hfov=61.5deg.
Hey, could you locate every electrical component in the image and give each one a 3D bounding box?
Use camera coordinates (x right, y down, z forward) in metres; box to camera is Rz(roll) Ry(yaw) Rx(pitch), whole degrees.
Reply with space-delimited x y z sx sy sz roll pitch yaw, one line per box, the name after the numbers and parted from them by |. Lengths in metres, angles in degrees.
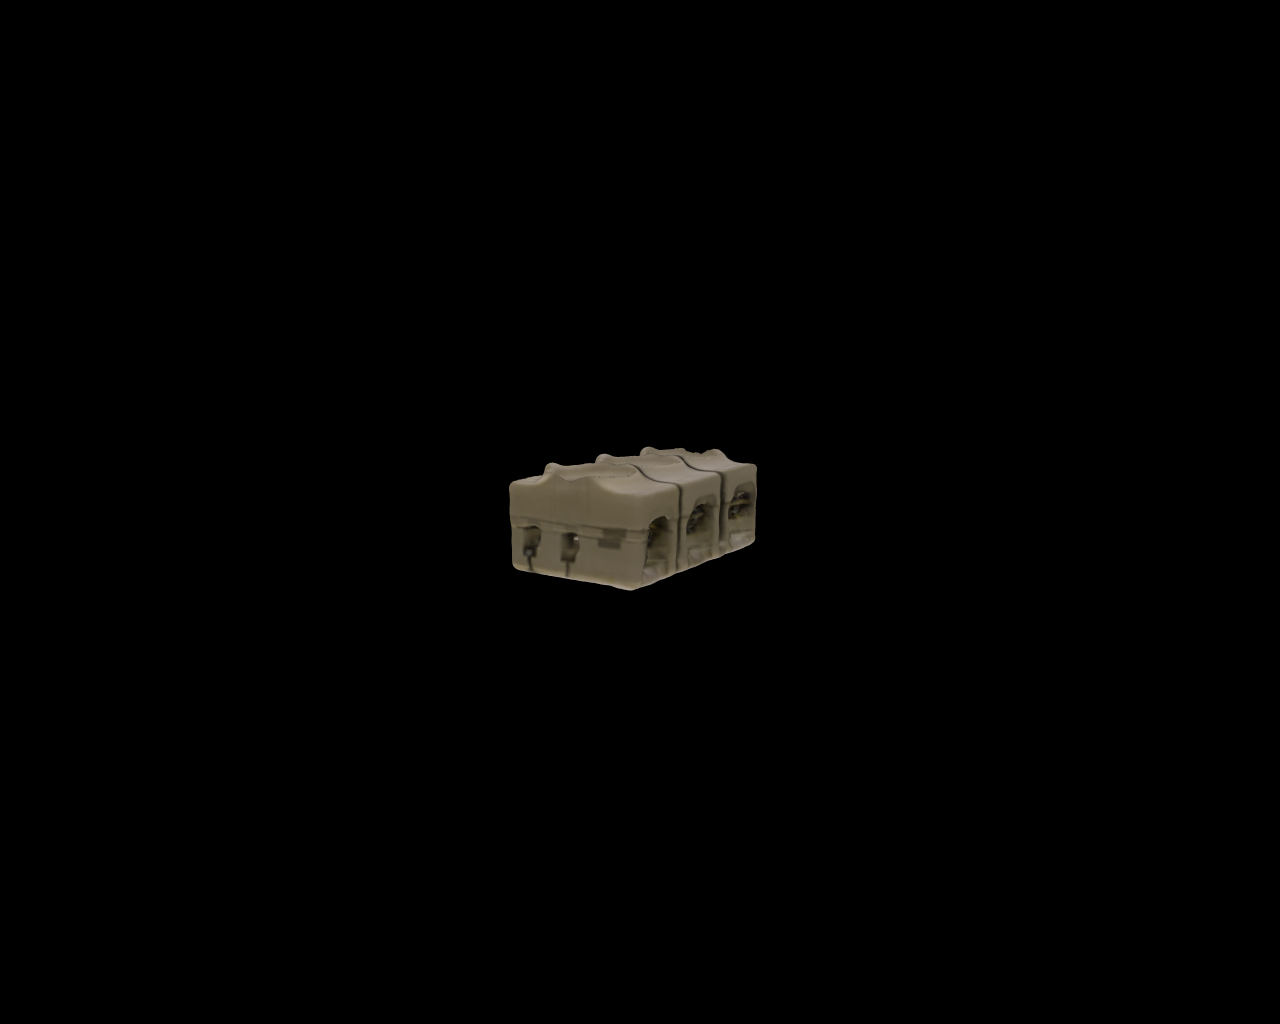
0.001 -0.003 0.650 0.089 0.061 0.150 6 11 31 | electrical component
